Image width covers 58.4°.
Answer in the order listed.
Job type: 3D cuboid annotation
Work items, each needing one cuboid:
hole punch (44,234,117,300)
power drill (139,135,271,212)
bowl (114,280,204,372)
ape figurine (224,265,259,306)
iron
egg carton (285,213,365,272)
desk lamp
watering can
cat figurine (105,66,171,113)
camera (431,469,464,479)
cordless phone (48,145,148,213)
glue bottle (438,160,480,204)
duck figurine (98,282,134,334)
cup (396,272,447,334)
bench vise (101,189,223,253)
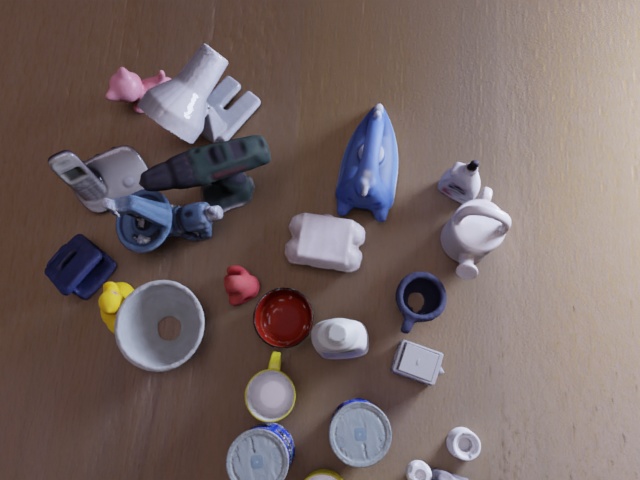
[{"bbox_3d":[-0.469,0.050,1.099,0.101,0.091,0.109,38,81,9],"label":"hole punch"},{"bbox_3d":[-0.198,-0.116,1.070,0.229,0.208,0.075,-23,77,-4],"label":"power drill"},{"bbox_3d":[-0.292,0.162,1.077,0.167,0.075,0.167,0,77,1],"label":"bowl"},{"bbox_3d":[-0.156,0.085,1.082,0.076,0.092,0.078,14,78,5],"label":"ape figurine"},{"bbox_3d":[0.100,-0.174,1.110,0.118,0.141,0.258,8,77,4],"label":"iron"},{"bbox_3d":[0.010,0.004,1.108,0.150,0.069,0.107,8,77,3],"label":"egg carton"},{"bbox_3d":[-0.230,-0.269,1.103,0.118,0.213,0.203,38,81,10],"label":"desk lamp"},{"bbox_3d":[0.286,-0.015,1.042,0.101,0.194,0.173,-4,77,1],"label":"watering can"},{"bbox_3d":[-0.369,-0.314,1.166,0.128,0.118,0.067,-17,77,-2],"label":"cat figurine"},{"bbox_3d":[0.242,0.483,0.977,0.143,0.101,0.137,20,78,6],"label":"camera"},{"bbox_3d":[-0.417,-0.134,1.091,0.147,0.185,0.094,-30,78,-5],"label":"cordless phone"},{"bbox_3d":[0.271,-0.117,1.076,0.078,0.173,0.037,27,79,8],"label":"glue bottle"},{"bbox_3d":[-0.387,0.127,1.082,0.077,0.086,0.104,-12,77,-1],"label":"duck figurine"},{"bbox_3d":[0.177,0.123,1.064,0.091,0.095,0.118,25,79,7],"label":"cup"},{"bbox_3d":[-0.295,-0.055,1.052,0.207,0.220,0.121,-25,77,-4],"label":"bench vise"}]
